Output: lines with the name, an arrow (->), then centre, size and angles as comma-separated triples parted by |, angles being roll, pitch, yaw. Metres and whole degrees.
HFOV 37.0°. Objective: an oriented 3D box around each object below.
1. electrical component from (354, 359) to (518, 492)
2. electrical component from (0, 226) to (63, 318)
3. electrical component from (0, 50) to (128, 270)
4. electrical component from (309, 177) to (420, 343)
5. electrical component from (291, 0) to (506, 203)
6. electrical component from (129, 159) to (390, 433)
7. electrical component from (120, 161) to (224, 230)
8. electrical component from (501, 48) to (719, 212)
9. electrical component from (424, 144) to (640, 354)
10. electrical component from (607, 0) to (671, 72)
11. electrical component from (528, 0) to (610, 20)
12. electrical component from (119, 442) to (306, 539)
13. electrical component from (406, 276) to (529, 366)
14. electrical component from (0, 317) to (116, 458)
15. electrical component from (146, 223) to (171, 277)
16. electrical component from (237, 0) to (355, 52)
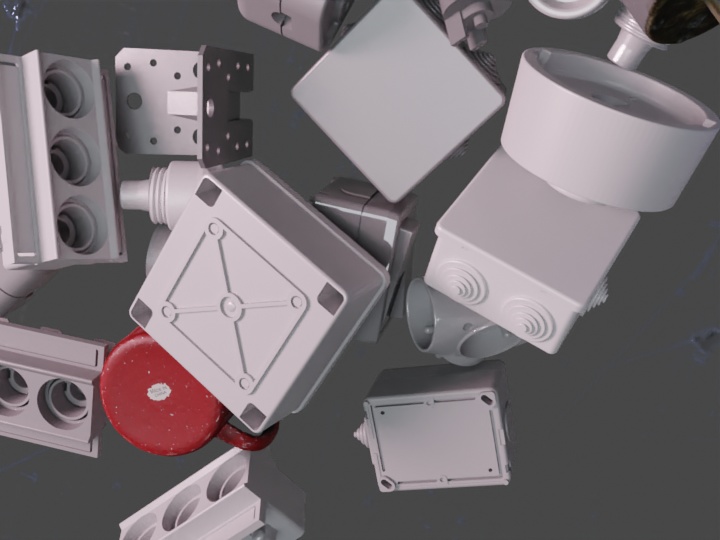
electrical component -> 0.045, 0.094, 0.660 | 0.096, 0.061, 0.061 | -6, 104, 15
electrical component -> -0.239, -0.026, 0.696 | 0.059, 0.053, 0.095 | -39, 94, 20
electrical component -> -0.188, -0.062, 0.649 | 0.063, 0.079, 0.121 | -11, 84, 40
electrical component -> 0.000, 0.000, 0.642 | 0.061, 0.061, 0.096 | 13, 109, 9
electrical component -> 0.025, -0.102, 0.614 | 0.100, 0.048, 0.099 | -42, 93, 20
electrical component -> -0.057, 0.014, 0.599 | 0.109, 0.056, 0.108 | 41, 118, 14
electrical component -> -0.113, -0.045, 0.654 | 0.062, 0.043, 0.043 | 1, 107, 0
electrical component -> 0.127, -0.069, 0.571 | 0.108, 0.108, 0.060 | 21, 116, 7
electrical component -> 0.093, -0.012, 0.595 | 0.100, 0.099, 0.048 | 30, 139, 13
electrical component -> 0.157, -0.137, 0.576 | 0.048, 0.048, 0.062 | 31, 117, 3
electrical component -> 0.112, -0.161, 0.576 | 0.055, 0.047, 0.055 | 4, 107, 12
electrical component -> -0.099, 0.173, 0.715 | 0.121, 0.078, 0.063 | -35, 117, 20
electrical component -> 0.066, 0.032, 0.638 | 0.077, 0.044, 0.079 | -6, 149, -19
electrical component -> -0.221, 0.070, 0.715 | 0.121, 0.063, 0.078 | 11, 108, 10
electrical component -> -0.088, -0.003, 0.672 | 0.081, 0.043, 0.043 | 11, 108, 10
electrical component -> -0.027, -0.175, 0.583 | 0.059, 0.053, 0.095 | 25, 72, 6
